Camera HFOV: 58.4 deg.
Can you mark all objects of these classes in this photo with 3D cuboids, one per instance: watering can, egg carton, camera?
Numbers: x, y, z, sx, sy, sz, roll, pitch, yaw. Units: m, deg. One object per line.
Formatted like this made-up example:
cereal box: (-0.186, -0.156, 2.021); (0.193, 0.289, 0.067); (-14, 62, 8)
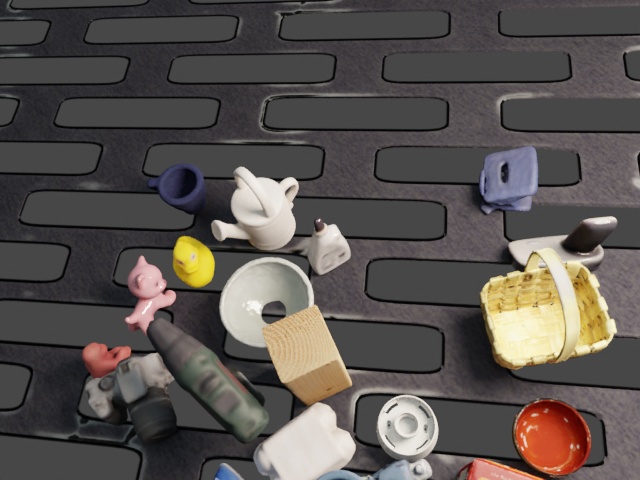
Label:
watering can: (-0.115, -0.057, 1.041); (0.100, 0.194, 0.173); (25, 71, 19)
egg carton: (-0.024, 0.339, 0.912); (0.150, 0.069, 0.107); (-36, 65, -9)
camera: (-0.309, 0.275, 0.966); (0.143, 0.101, 0.136); (-27, 64, -5)

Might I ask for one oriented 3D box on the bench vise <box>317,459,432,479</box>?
bench vise: (0.053, 0.361, 0.807); (0.207, 0.220, 0.121); (-44, 67, -12)

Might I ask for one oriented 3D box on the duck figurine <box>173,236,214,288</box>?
duck figurine: (-0.248, 0.031, 1.079); (0.077, 0.086, 0.104); (-26, 64, -4)

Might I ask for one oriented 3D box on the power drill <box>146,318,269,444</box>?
power drill: (-0.165, 0.230, 0.906); (0.229, 0.209, 0.076); (38, 76, 22)

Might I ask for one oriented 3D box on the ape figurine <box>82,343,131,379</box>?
ape figurine: (-0.385, 0.209, 1.012); (0.077, 0.092, 0.076); (17, 69, 16)

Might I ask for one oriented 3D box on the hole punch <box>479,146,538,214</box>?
hole punch: (0.346, -0.112, 1.058); (0.101, 0.091, 0.108); (3, 66, 10)

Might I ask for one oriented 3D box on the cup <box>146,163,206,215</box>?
cup: (-0.275, -0.091, 1.136); (0.117, 0.095, 0.092); (3, 66, 10)

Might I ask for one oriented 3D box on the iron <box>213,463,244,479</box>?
iron: (-0.129, 0.452, 0.834); (0.118, 0.141, 0.258); (-21, 64, -2)

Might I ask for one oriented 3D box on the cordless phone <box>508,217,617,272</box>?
cordless phone: (0.396, 0.004, 0.943); (0.147, 0.185, 0.094); (-8, 64, 5)

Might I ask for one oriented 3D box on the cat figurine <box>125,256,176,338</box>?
cat figurine: (-0.319, 0.100, 1.040); (0.067, 0.118, 0.128); (12, 67, 14)

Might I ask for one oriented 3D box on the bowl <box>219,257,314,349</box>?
bowl: (-0.089, 0.120, 1.021); (0.167, 0.075, 0.167); (-3, 65, 7)

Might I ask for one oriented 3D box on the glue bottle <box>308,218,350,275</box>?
glue bottle: (0.009, 0.004, 1.006); (0.078, 0.173, 0.037); (-29, 64, -5)
